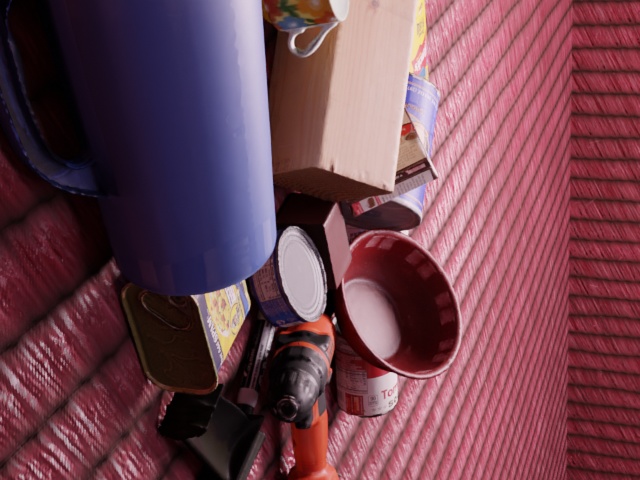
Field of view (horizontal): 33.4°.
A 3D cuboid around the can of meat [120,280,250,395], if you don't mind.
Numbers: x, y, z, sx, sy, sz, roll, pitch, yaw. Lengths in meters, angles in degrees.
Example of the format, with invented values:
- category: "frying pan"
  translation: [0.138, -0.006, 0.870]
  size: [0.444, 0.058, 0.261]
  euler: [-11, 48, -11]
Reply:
- category: "can of meat"
  translation: [-0.092, 0.044, 0.762]
  size: [0.083, 0.057, 0.102]
  euler: [-65, 153, -49]

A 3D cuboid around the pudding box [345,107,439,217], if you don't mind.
- category: "pudding box"
  translation: [0.049, -0.089, 1.012]
  size: [0.039, 0.090, 0.113]
  euler: [57, 10, -54]

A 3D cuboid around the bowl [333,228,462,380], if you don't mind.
- category: "bowl"
  translation: [0.067, 0.071, 1.079]
  size: [0.161, 0.055, 0.162]
  euler: [20, 55, -32]

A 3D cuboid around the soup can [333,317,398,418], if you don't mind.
- category: "soup can"
  translation: [0.049, 0.132, 1.154]
  size: [0.068, 0.069, 0.102]
  euler: [-49, 140, -59]

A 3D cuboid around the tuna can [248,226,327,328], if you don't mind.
- category: "tuna can"
  translation: [-0.028, 0.033, 0.933]
  size: [0.086, 0.034, 0.086]
  euler: [40, 42, -51]

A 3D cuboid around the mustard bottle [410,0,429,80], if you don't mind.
- category: "mustard bottle"
  translation: [0.094, -0.213, 1.221]
  size: [0.096, 0.058, 0.191]
  euler: [-57, 146, -55]

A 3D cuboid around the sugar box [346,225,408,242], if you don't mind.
- category: "sugar box"
  translation: [0.071, -0.053, 1.200]
  size: [0.093, 0.048, 0.176]
  euler: [35, 59, -58]

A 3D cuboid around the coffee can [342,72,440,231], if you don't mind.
- category: "coffee can"
  translation: [0.063, -0.091, 1.095]
  size: [0.102, 0.103, 0.140]
  euler: [48, 49, -63]

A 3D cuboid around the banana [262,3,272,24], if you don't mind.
- category: "banana"
  translation: [-0.059, -0.189, 0.827]
  size: [0.197, 0.037, 0.069]
  euler: [-46, 130, -68]

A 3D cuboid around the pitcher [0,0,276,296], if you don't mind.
- category: "pitcher"
  translation: [-0.100, -0.085, 0.636]
  size: [0.145, 0.149, 0.243]
  euler: [-84, 170, -55]

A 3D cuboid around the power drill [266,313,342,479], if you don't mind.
- category: "power drill"
  translation: [-0.014, 0.175, 0.965]
  size: [0.184, 0.057, 0.188]
  euler: [-63, 155, -71]

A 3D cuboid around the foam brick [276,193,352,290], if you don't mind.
- category: "foam brick"
  translation: [-0.007, 0.001, 0.995]
  size: [0.051, 0.053, 0.078]
  euler: [-63, 149, -47]

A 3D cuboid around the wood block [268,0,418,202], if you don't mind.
- category: "wood block"
  translation: [0.018, -0.146, 0.933]
  size: [0.090, 0.090, 0.206]
  euler: [16, 77, -36]

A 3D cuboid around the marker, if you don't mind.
- category: "marker"
  translation: [-0.057, 0.114, 0.926]
  size: [0.020, 0.020, 0.121]
  euler: [59, 40, -58]
